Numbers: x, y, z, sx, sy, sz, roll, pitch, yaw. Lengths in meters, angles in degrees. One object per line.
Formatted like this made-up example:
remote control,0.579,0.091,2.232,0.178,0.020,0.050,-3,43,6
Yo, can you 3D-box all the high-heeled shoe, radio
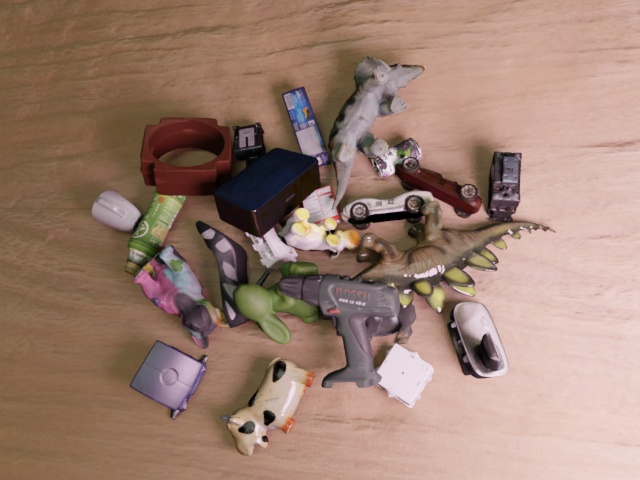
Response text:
high-heeled shoe,-0.217,0.072,1.168,0.249,0.086,0.145,36,87,24
radio,-0.112,-0.111,1.165,0.131,0.073,0.229,21,45,29

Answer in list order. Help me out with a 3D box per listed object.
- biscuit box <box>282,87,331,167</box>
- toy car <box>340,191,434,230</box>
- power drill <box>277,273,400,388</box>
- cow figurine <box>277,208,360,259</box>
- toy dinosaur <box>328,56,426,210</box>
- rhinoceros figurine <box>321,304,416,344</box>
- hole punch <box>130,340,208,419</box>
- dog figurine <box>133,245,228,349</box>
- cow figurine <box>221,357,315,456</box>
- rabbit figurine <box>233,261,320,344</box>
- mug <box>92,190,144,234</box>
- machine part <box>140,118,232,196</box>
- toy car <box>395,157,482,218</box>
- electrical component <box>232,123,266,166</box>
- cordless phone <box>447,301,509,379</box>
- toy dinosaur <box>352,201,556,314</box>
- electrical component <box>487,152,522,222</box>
biscuit box,-0.034,-0.267,1.281,0.059,0.062,0.203,-19,65,3
toy car,0.144,-0.065,1.156,0.202,0.073,0.056,-7,70,7
power drill,0.035,0.165,1.000,0.232,0.086,0.207,-3,86,15
cow figurine,-0.002,-0.001,1.145,0.167,0.098,0.068,18,56,-23
toy dinosaur,0.088,-0.263,1.224,0.131,0.192,0.404,33,90,-18
rhinoceros figurine,0.096,0.155,1.074,0.190,0.073,0.112,0,69,10
hole punch,-0.308,0.275,1.093,0.116,0.092,0.142,23,70,15
dog figurine,-0.290,0.124,1.150,0.108,0.191,0.219,-41,101,-11
cow figurine,-0.104,0.320,1.036,0.127,0.085,0.195,24,76,13
rabbit figurine,-0.092,0.124,1.093,0.170,0.121,0.159,-8,99,-18
mug,-0.469,-0.065,1.259,0.107,0.109,0.081,27,71,7
machine part,-0.306,-0.194,1.248,0.201,0.087,0.201,-2,47,-8
toy car,0.253,-0.116,1.150,0.202,0.089,0.053,31,76,22
electrical component,-0.171,-0.219,1.295,0.075,0.047,0.119,-5,65,9
cordless phone,0.286,0.171,0.971,0.089,0.184,0.146,-18,66,8
toy dinosaur,0.242,0.030,1.075,0.471,0.105,0.199,-26,62,-10
electrical component,0.378,-0.113,1.101,0.058,0.134,0.115,3,70,12
